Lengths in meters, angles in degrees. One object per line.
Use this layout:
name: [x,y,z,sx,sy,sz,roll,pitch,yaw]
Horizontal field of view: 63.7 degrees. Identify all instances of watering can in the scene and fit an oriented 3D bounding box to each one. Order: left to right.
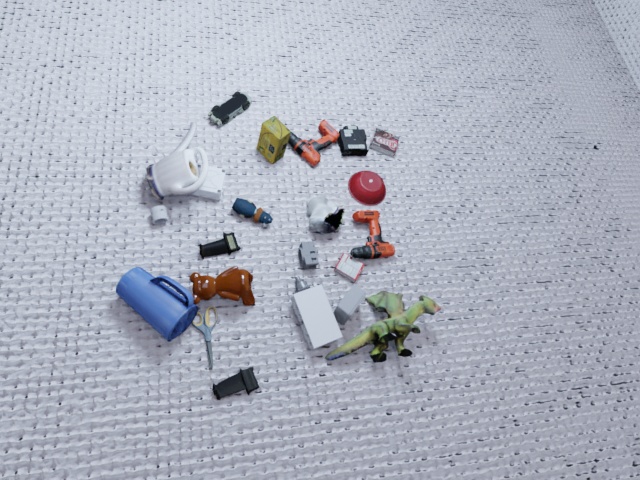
watering can: [-0.508,-0.274,1.838,0.224,0.102,0.356,-23,51,4]

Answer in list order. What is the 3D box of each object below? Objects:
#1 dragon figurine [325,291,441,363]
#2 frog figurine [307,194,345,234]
dragon figurine: [0.211,0.276,1.751,0.410,0.119,0.248,-10,36,6]
frog figurine: [0.006,-0.097,1.918,0.161,0.120,0.139,23,62,40]
